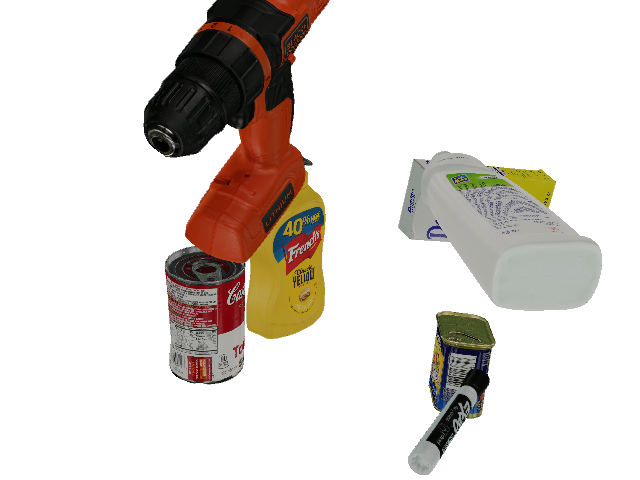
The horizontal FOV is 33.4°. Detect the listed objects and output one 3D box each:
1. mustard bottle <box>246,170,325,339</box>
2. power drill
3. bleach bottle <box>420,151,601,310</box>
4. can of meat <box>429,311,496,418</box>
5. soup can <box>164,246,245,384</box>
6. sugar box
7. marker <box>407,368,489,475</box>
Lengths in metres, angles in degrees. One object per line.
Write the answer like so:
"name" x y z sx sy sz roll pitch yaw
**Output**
"mustard bottle" -0.035 0.000 1.106 0.058 0.192 0.096 20 30 38
"power drill" -0.052 -0.071 0.688 0.057 0.184 0.188 26 -37 13
"bleach bottle" 0.162 -0.024 0.999 0.102 0.068 0.251 -1 27 -13
"can of meat" 0.149 0.132 1.143 0.057 0.084 0.102 7 14 0
"soup can" -0.099 0.065 0.921 0.068 0.102 0.068 2 26 -1
"sugar box" 0.190 -0.044 1.298 0.176 0.093 0.048 2 24 -20
"marker" 0.096 0.129 0.780 0.020 0.020 0.120 0 24 31
